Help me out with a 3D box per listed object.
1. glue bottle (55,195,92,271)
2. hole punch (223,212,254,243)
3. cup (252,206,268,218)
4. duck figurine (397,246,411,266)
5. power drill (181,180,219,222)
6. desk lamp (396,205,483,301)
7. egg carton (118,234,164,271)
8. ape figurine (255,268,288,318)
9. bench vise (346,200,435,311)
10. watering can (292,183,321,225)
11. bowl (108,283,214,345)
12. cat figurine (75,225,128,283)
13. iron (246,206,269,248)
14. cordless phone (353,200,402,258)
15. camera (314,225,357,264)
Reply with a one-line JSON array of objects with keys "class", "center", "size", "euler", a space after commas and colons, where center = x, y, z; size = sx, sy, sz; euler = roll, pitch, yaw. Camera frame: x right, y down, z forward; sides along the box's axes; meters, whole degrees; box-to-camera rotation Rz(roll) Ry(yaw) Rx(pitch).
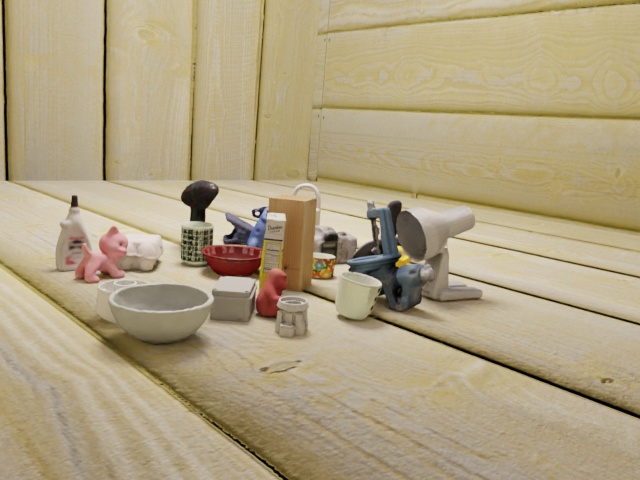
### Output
[{"class": "glue bottle", "center": [-0.562, -0.017, 1.310], "size": [0.037, 0.173, 0.078], "euler": [14, 14, 41]}, {"class": "hole punch", "center": [-0.248, -0.038, 1.772], "size": [0.101, 0.091, 0.108], "euler": [2, 11, -12]}, {"class": "cup", "center": [-0.171, -0.060, 1.909], "size": [0.118, 0.095, 0.091], "euler": [1, 11, -18]}, {"class": "duck figurine", "center": [0.192, 0.057, 1.464], "size": [0.104, 0.086, 0.078], "euler": [14, 14, 41]}, {"class": "power drill", "center": [-0.323, -0.062, 1.549], "size": [0.076, 0.208, 0.228], "euler": [-2, 12, -29]}, {"class": "desk lamp", "center": [0.275, 0.026, 1.317], "size": [0.204, 0.213, 0.117], "euler": [-1, 12, -26]}, {"class": "egg carton", "center": [-0.440, 0.028, 1.399], "size": [0.107, 0.069, 0.150], "euler": [2, 11, -10]}, {"class": "ape figurine", "center": [-0.085, 0.100, 1.103], "size": [0.076, 0.092, 0.078], "euler": [4, 11, 0]}, {"class": "bench vise", "center": [0.153, 0.030, 1.229], "size": [0.207, 0.220, 0.122], "euler": [8, 11, 19]}, {"class": "watering can", "center": [-0.049, -0.083, 1.813], "size": [0.101, 0.194, 0.172], "euler": [2, 11, -12]}, {"class": "bowl", "center": [-0.259, 0.126, 0.940], "size": [0.167, 0.075, 0.167], "euler": [4, 11, -1]}, {"class": "cat figurine", "center": [-0.476, 0.025, 1.271], "size": [0.067, 0.118, 0.128], "euler": [11, 12, 30]}, {"class": "iron", "center": [-0.149, -0.037, 1.669], "size": [0.118, 0.141, 0.258], "euler": [4, 11, -4]}, {"class": "cordless phone", "center": [0.170, -0.020, 1.593], "size": [0.093, 0.185, 0.148], "euler": [14, 14, 42]}, {"class": "camera", "center": [0.015, 0.006, 1.621], "size": [0.143, 0.101, 0.136], "euler": [-2, 12, -29]}]
